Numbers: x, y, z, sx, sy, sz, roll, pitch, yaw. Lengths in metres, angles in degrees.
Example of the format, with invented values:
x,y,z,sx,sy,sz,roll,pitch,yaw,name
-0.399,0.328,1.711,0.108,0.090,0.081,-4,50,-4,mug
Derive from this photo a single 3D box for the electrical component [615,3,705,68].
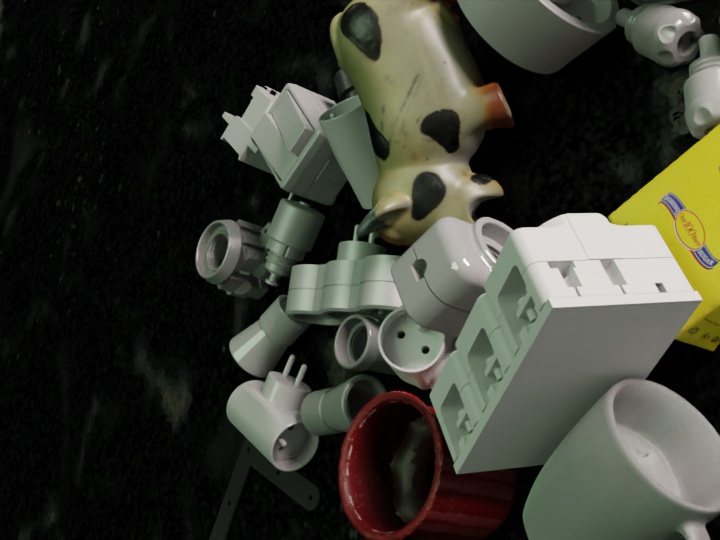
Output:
x,y,z,sx,sy,sz,roll,pitch,yaw,name
0.182,-0.149,0.665,0.035,0.035,0.061,-62,37,13,electrical component

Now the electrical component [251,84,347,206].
x,y,z,sx,sy,sz,roll,pitch,yaw,name
-0.048,-0.110,0.904,0.061,0.061,0.096,-54,42,22,electrical component

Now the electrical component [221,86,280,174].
x,y,z,sx,sy,sz,roll,pitch,yaw,name
-0.087,-0.128,0.973,0.063,0.042,0.081,-58,41,15,electrical component

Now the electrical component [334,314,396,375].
x,y,z,sx,sy,sz,roll,pitch,yaw,name
0.011,0.056,0.784,0.040,0.046,0.040,-21,61,44,electrical component

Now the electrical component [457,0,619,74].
x,y,z,sx,sy,sz,roll,pitch,yaw,name
0.110,-0.179,0.708,0.060,0.108,0.108,-42,47,41,electrical component

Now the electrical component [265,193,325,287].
x,y,z,sx,sy,sz,roll,pitch,yaw,name
-0.059,-0.024,0.903,0.040,0.040,0.078,34,104,50,electrical component

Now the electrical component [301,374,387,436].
x,y,z,sx,sy,sz,roll,pitch,yaw,name
-0.014,0.104,0.801,0.065,0.044,0.044,-19,62,50,electrical component

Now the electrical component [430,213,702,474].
x,y,z,sx,sy,sz,roll,pitch,yaw,name
0.106,0.043,0.599,0.150,0.089,0.061,110,150,-45,electrical component

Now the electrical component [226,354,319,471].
x,y,z,sx,sy,sz,roll,pitch,yaw,name
-0.063,0.107,0.855,0.077,0.044,0.079,32,102,50,electrical component

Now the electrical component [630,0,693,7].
x,y,z,sx,sy,sz,roll,pitch,yaw,name
0.174,-0.207,0.646,0.062,0.096,0.061,3,76,51,electrical component

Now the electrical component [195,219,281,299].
x,y,z,sx,sy,sz,roll,pitch,yaw,name
-0.106,-0.012,0.940,0.078,0.057,0.058,-44,47,31,electrical component

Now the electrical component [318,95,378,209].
x,y,z,sx,sy,sz,roll,pitch,yaw,name
0.001,-0.095,0.831,0.043,0.077,0.079,-28,21,-2,electrical component

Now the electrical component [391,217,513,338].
x,y,z,sx,sy,sz,roll,pitch,yaw,name
0.076,0.006,0.684,0.059,0.095,0.053,-45,46,30,electrical component

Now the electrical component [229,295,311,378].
x,y,z,sx,sy,sz,roll,pitch,yaw,name
-0.072,0.052,0.890,0.065,0.044,0.044,-46,45,23,electrical component

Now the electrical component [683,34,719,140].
x,y,z,sx,sy,sz,roll,pitch,yaw,name
0.205,-0.107,0.622,0.035,0.035,0.061,-21,59,45,electrical component

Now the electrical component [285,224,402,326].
x,y,z,sx,sy,sz,roll,pitch,yaw,name
0.000,0.000,0.813,0.138,0.052,0.073,-6,72,49,electrical component

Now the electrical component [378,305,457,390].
x,y,z,sx,sy,sz,roll,pitch,yaw,name
0.053,0.061,0.717,0.079,0.077,0.043,32,84,13,electrical component
